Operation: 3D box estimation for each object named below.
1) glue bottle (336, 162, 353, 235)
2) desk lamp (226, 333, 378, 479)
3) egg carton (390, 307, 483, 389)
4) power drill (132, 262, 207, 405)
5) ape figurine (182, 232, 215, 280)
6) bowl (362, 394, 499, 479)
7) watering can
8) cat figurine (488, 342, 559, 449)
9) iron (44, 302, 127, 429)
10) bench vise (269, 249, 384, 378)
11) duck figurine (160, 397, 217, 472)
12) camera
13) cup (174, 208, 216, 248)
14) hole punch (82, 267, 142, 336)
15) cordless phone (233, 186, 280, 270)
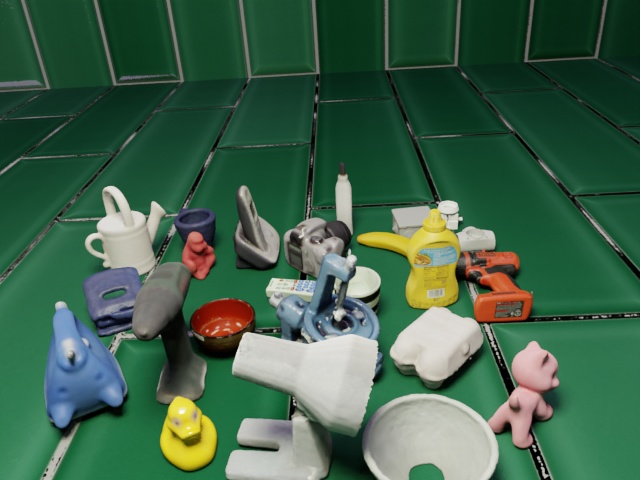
[{"bbox_3d":[0.055,-0.097,1.317,0.037,0.173,0.078,-3,29,2],"label":"glue bottle"},{"bbox_3d":[-0.026,0.211,0.730,0.203,0.214,0.118,1,29,8],"label":"desk lamp"},{"bbox_3d":[0.191,0.171,0.925,0.107,0.069,0.151,21,37,37],"label":"egg carton"},{"bbox_3d":[-0.229,0.144,0.879,0.075,0.209,0.229,-6,29,-3],"label":"power drill"},{"bbox_3d":[-0.261,0.027,1.215,0.078,0.092,0.075,-24,35,-32],"label":"ape figurine"},{"bbox_3d":[0.138,0.280,0.729,0.167,0.075,0.167,-3,29,2],"label":"bowl"},{"bbox_3d":[-0.415,-0.028,1.226,0.100,0.194,0.173,11,32,25],"label":"watering can"},{"bbox_3d":[0.292,0.205,0.803,0.067,0.118,0.128,20,37,36],"label":"cat figurine"},{"bbox_3d":[-0.397,0.173,0.917,0.119,0.141,0.257,-18,32,-24],"label":"iron"},{"bbox_3d":[-0.001,0.111,0.901,0.207,0.220,0.122,6,31,17],"label":"bench vise"},{"bbox_3d":[-0.188,0.256,0.799,0.078,0.086,0.104,-17,32,-23],"label":"duck figurine"},{"bbox_3d":[0.011,0.004,1.214,0.137,0.101,0.142,-26,36,-35],"label":"camera"},{"bbox_3d":[-0.282,-0.017,1.294,0.092,0.095,0.117,-23,34,-30],"label":"cup"},{"bbox_3d":[-0.380,0.112,1.076,0.109,0.091,0.100,-16,31,-21],"label":"hole punch"},{"bbox_3d":[-0.141,-0.043,1.230,0.094,0.185,0.147,-4,29,0],"label":"cordless phone"}]
